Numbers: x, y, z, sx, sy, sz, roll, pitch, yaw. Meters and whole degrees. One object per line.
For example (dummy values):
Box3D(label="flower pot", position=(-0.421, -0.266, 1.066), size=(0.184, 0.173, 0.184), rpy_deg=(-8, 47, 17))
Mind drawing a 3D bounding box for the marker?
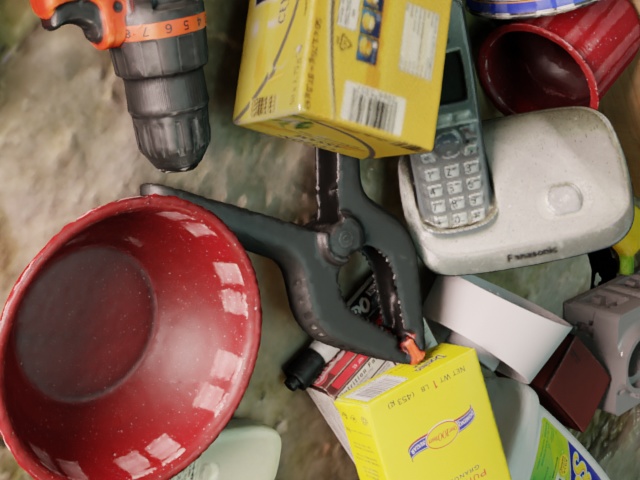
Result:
Box3D(label="marker", position=(0.018, 0.054, 0.705), size=(0.121, 0.020, 0.020), rpy_deg=(-46, 128, -23))

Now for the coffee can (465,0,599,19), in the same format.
Box3D(label="coffee can", position=(0.132, -0.223, 0.674), size=(0.102, 0.103, 0.140), rpy_deg=(-31, 122, -32))

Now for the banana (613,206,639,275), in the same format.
Box3D(label="banana", position=(0.211, -0.006, 0.850), size=(0.197, 0.037, 0.069), rpy_deg=(5, 97, -43))

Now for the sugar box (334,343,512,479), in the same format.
Box3D(label="sugar box", position=(0.079, 0.166, 0.691), size=(0.093, 0.048, 0.176), rpy_deg=(-23, 100, -27))

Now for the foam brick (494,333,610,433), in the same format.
Box3D(label="foam brick", position=(0.186, 0.108, 0.850), size=(0.078, 0.051, 0.053), rpy_deg=(46, 70, -40))

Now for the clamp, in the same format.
Box3D(label="clamp", position=(-0.004, 0.001, 0.641), size=(0.164, 0.036, 0.210), rpy_deg=(-37, 112, -26))

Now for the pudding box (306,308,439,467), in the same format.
Box3D(label="pudding box", position=(0.048, 0.107, 0.733), size=(0.090, 0.039, 0.113), rpy_deg=(-44, 124, -22))

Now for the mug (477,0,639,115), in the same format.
Box3D(label="mug", position=(0.169, -0.125, 0.754), size=(0.081, 0.093, 0.117), rpy_deg=(-47, 159, -29))

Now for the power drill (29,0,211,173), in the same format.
Box3D(label="power drill", position=(-0.135, -0.103, 0.498), size=(0.187, 0.057, 0.184), rpy_deg=(-23, 112, -39))

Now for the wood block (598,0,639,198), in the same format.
Box3D(label="wood block", position=(0.260, -0.135, 0.823), size=(0.090, 0.090, 0.206), rpy_deg=(-47, 128, -24))

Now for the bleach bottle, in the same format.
Box3D(label="bleach bottle", position=(0.195, 0.205, 0.858), size=(0.250, 0.068, 0.102), rpy_deg=(38, 63, -39))

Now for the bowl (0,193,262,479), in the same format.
Box3D(label="bowl", position=(-0.109, 0.051, 0.563), size=(0.161, 0.055, 0.162), rpy_deg=(-13, 110, -40))
